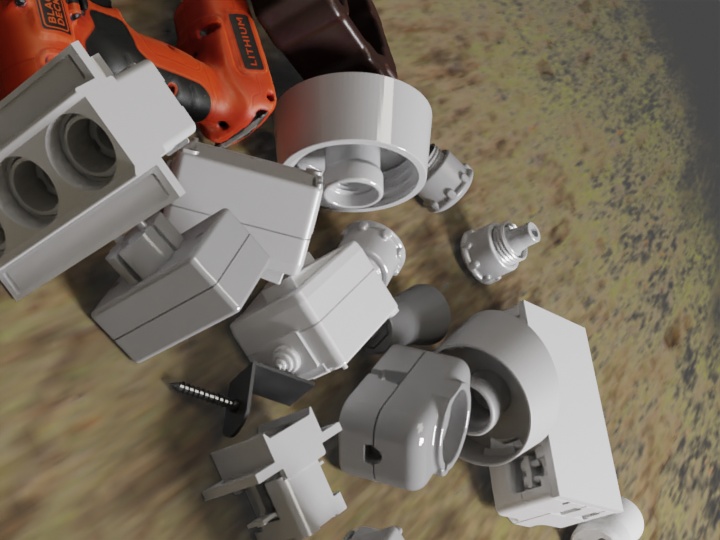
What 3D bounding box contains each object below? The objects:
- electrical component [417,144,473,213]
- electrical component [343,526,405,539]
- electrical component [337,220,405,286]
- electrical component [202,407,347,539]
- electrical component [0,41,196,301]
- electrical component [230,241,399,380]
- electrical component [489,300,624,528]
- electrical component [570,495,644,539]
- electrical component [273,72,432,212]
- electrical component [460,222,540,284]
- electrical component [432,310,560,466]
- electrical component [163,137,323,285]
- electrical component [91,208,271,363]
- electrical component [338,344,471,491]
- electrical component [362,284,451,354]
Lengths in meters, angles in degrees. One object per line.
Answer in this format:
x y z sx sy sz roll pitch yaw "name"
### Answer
0.055 -0.079 0.851 0.062 0.048 0.048 43 39 -16 "electrical component"
0.000 0.165 0.583 0.047 0.083 0.075 57 35 -9 "electrical component"
0.000 0.000 0.727 0.048 0.048 0.062 50 43 -19 "electrical component"
-0.042 0.117 0.597 0.081 0.042 0.063 -24 91 -55 "electrical component"
-0.140 -0.047 0.506 0.078 0.121 0.063 56 33 -11 "electrical component"
-0.032 0.028 0.650 0.061 0.062 0.096 58 35 -8 "electrical component"
0.135 0.111 0.814 0.089 0.062 0.150 23 51 -44 "electrical component"
0.193 0.207 0.841 0.055 0.045 0.045 -30 93 -55 "electrical component"
-0.005 -0.076 0.719 0.108 0.108 0.060 24 56 -43 "electrical component"
0.116 -0.019 0.874 0.048 0.062 0.048 31 46 -38 "electrical component"
0.090 0.083 0.745 0.064 0.099 0.099 -27 90 -49 "electrical component"
-0.073 -0.035 0.610 0.096 0.061 0.061 14 12 -5 "electrical component"
-0.105 -0.005 0.557 0.075 0.083 0.047 50 37 -19 "electrical component"
0.033 0.092 0.679 0.095 0.059 0.053 -45 140 -54 "electrical component"
0.027 0.036 0.741 0.065 0.044 0.044 -12 78 -50 "electrical component"
